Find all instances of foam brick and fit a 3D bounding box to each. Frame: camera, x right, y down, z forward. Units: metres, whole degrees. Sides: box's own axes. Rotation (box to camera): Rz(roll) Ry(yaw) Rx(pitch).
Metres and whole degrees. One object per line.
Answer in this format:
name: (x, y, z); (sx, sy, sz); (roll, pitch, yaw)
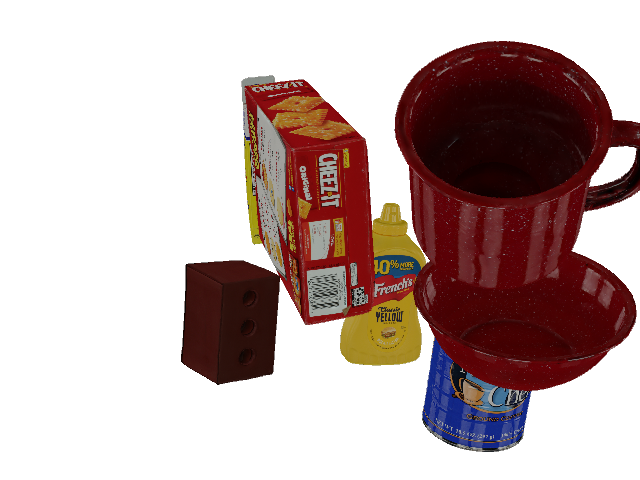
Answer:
foam brick: (-0.067, 0.058, 0.785); (0.052, 0.078, 0.051); (-6, 16, -37)

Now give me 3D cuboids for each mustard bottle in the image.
mustard bottle: (0.077, 0.050, 1.266); (0.096, 0.192, 0.058); (0, 14, -13)

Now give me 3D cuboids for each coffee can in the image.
coffee can: (0.158, 0.118, 1.035); (0.103, 0.140, 0.103); (5, 22, -2)

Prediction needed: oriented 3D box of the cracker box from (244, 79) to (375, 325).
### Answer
cracker box: (-0.012, -0.044, 0.985); (0.072, 0.164, 0.214); (-9, 24, -11)

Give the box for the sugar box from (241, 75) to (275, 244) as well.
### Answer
sugar box: (-0.067, -0.094, 1.245); (0.048, 0.176, 0.093); (-6, 26, -3)

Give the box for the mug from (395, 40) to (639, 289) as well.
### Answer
mug: (0.094, -0.032, 0.493); (0.117, 0.093, 0.081); (-6, -34, 3)

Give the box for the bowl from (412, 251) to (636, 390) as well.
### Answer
bowl: (0.148, 0.062, 0.792); (0.162, 0.055, 0.162); (1, 31, -1)
